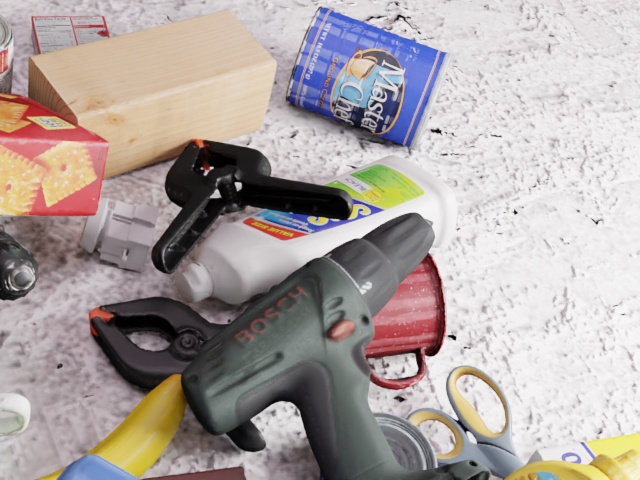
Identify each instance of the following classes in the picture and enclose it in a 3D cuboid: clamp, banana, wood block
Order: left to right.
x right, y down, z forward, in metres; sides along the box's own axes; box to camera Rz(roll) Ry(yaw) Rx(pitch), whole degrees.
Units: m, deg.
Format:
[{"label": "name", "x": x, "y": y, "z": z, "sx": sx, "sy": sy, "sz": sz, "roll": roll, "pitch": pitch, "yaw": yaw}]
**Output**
[{"label": "banana", "x": -0.165, "y": 0.157, "z": 0.737, "sx": 0.197, "sy": 0.069, "sz": 0.037, "roll": -19, "pitch": 20, "yaw": -38}, {"label": "wood block", "x": -0.154, "y": -0.133, "z": 0.985, "sx": 0.205, "sy": 0.090, "sz": 0.091, "roll": -22, "pitch": 58, "yaw": -32}, {"label": "clamp", "x": -0.095, "y": 0.083, "z": 0.839, "sx": 0.171, "sy": 0.039, "sz": 0.120, "roll": 27, "pitch": 47, "yaw": 8}, {"label": "clamp", "x": -0.069, "y": -0.043, "z": 0.908, "sx": 0.164, "sy": 0.036, "sz": 0.210, "roll": -13, "pitch": 28, "yaw": -7}]

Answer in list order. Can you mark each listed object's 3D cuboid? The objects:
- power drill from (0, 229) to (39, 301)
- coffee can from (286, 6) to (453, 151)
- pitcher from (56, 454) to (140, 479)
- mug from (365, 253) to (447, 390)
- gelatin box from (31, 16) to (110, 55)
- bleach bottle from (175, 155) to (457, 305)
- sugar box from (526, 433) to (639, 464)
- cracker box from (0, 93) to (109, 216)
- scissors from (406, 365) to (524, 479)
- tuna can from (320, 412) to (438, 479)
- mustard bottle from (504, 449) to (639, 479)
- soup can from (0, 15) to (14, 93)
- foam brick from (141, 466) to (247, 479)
[{"label": "power drill", "x": -0.310, "y": 0.035, "z": 0.758, "sx": 0.187, "sy": 0.057, "sz": 0.185, "roll": -25, "pitch": 24, "yaw": -33}, {"label": "coffee can", "x": 0.049, "y": -0.161, "z": 1.064, "sx": 0.140, "sy": 0.103, "sz": 0.102, "roll": 21, "pitch": 46, "yaw": 2}, {"label": "pitcher", "x": -0.070, "y": 0.237, "z": 0.615, "sx": 0.243, "sy": 0.149, "sz": 0.145, "roll": 32, "pitch": 81, "yaw": 2}, {"label": "mug", "x": 0.051, "y": 0.066, "z": 0.873, "sx": 0.081, "sy": 0.093, "sz": 0.117, "roll": -6, "pitch": 70, "yaw": -16}, {"label": "gelatin box", "x": -0.240, "y": -0.182, "z": 1.044, "sx": 0.073, "sy": 0.030, "sz": 0.089, "roll": -6, "pitch": 51, "yaw": -20}, {"label": "bleach bottle", "x": -0.006, "y": 0.001, "z": 0.921, "sx": 0.250, "sy": 0.068, "sz": 0.103, "roll": -23, "pitch": 42, "yaw": -31}, {"label": "sugar box", "x": 0.256, "y": 0.200, "z": 0.837, "sx": 0.176, "sy": 0.048, "sz": 0.093, "roll": -4, "pitch": 50, "yaw": -22}, {"label": "cracker box", "x": -0.297, "y": -0.074, "z": 0.816, "sx": 0.213, "sy": 0.072, "sz": 0.164, "roll": 0, "pitch": 19, "yaw": -43}, {"label": "scissors", "x": 0.132, "y": 0.185, "z": 0.807, "sx": 0.096, "sy": 0.016, "sz": 0.202, "roll": -23, "pitch": 54, "yaw": -1}, {"label": "tuna can", "x": 0.044, "y": 0.173, "z": 0.795, "sx": 0.086, "sy": 0.034, "sz": 0.086, "roll": 4, "pitch": 55, "yaw": -6}, {"label": "mustard bottle", "x": 0.153, "y": 0.210, "z": 0.739, "sx": 0.191, "sy": 0.058, "sz": 0.096, "roll": -36, "pitch": 58, "yaw": -11}, {"label": "soup can", "x": -0.306, "y": -0.146, "z": 0.940, "sx": 0.068, "sy": 0.102, "sz": 0.068, "roll": 9, "pitch": 47, "yaw": -10}, {"label": "foam brick", "x": -0.089, "y": 0.194, "z": 0.731, "sx": 0.078, "sy": 0.051, "sz": 0.053, "roll": -4, "pitch": 50, "yaw": -20}]
